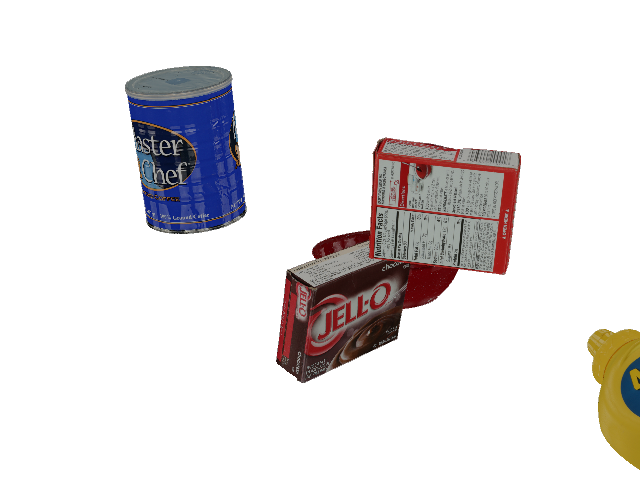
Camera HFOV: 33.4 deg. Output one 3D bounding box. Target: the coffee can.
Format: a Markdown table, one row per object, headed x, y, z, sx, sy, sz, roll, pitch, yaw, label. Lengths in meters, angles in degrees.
| x | y | z | sx | sy | sz | roll | pitch | yaw | label |
| --- | --- | --- | --- | --- | --- | --- | --- | --- | --- |
| -0.130 | -0.090 | 1.045 | 0.103 | 0.140 | 0.103 | -4 | 23 | 2 | coffee can |

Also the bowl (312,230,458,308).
| x | y | z | sx | sy | sz | roll | pitch | yaw | label |
| --- | --- | --- | --- | --- | --- | --- | --- | --- | --- |
| 0.073 | 0.032 | 1.090 | 0.162 | 0.055 | 0.162 | -3 | 13 | 1 | bowl |

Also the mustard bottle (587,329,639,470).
| x | y | z | sx | sy | sz | roll | pitch | yaw | label |
| --- | --- | --- | --- | --- | --- | --- | --- | --- | --- |
| 0.217 | 0.104 | 0.608 | 0.096 | 0.058 | 0.192 | -18 | 31 | -17 | mustard bottle |

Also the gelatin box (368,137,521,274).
| x | y | z | sx | sy | sz | roll | pitch | yaw | label |
| --- | --- | --- | --- | --- | --- | --- | --- | --- | --- |
| 0.076 | -0.021 | 0.664 | 0.089 | 0.073 | 0.030 | 7 | 29 | 11 | gelatin box |

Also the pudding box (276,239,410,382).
| x | y | z | sx | sy | sz | roll | pitch | yaw | label |
| --- | --- | --- | --- | --- | --- | --- | --- | --- | --- |
| 0.019 | 0.053 | 0.857 | 0.113 | 0.090 | 0.039 | -22 | 42 | -40 | pudding box |
